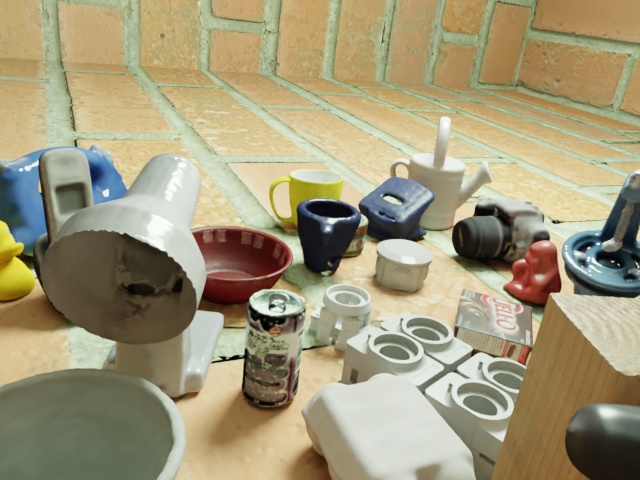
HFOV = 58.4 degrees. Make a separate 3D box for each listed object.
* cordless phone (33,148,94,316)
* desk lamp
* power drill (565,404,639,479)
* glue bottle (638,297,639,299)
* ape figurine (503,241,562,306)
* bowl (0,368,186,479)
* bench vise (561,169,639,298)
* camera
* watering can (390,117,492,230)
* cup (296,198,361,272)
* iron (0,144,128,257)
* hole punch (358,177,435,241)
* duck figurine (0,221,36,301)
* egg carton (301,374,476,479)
[{"bbox_3d":[-0.250,-0.017,0.657,0.093,0.185,0.148,23,28,31],"label":"cordless phone"},{"bbox_3d":[-0.154,0.039,0.524,0.118,0.213,0.203,7,24,-2],"label":"desk lamp"},{"bbox_3d":[0.219,0.190,0.301,0.229,0.208,0.075,8,24,1],"label":"power drill"},{"bbox_3d":[0.415,0.071,0.676,0.077,0.173,0.037,22,28,30],"label":"glue bottle"},{"bbox_3d":[0.307,0.043,0.809,0.076,0.092,0.078,13,24,12],"label":"ape figurine"},{"bbox_3d":[-0.179,0.167,0.398,0.167,0.075,0.167,6,24,-3],"label":"bowl"},{"bbox_3d":[0.392,-0.004,0.780,0.121,0.220,0.207,11,24,9],"label":"bench vise"},{"bbox_3d":[0.282,-0.020,0.933,0.137,0.101,0.143,-1,25,-19],"label":"camera"},{"bbox_3d":[0.218,-0.124,1.034,0.173,0.194,0.100,3,24,-10],"label":"watering can"},{"bbox_3d":[0.007,0.003,0.804,0.091,0.095,0.117,7,24,0],"label":"cup"},{"bbox_3d":[-0.354,-0.071,0.804,0.118,0.141,0.259,17,25,20],"label":"iron"},{"bbox_3d":[0.127,-0.051,0.970,0.101,0.091,0.108,-15,32,-42],"label":"hole punch"},{"bbox_3d":[-0.386,0.015,0.666,0.104,0.086,0.078,14,24,15],"label":"duck figurine"},{"bbox_3d":[0.054,0.172,0.464,0.107,0.069,0.150,-4,26,-25],"label":"egg carton"}]
